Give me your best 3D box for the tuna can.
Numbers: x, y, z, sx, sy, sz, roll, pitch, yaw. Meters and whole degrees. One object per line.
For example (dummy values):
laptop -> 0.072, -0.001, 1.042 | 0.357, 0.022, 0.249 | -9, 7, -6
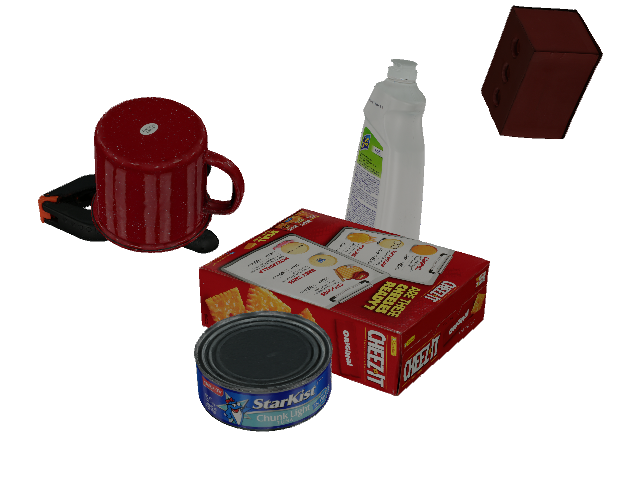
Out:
tuna can -> -0.035, 0.081, 0.666 | 0.086, 0.034, 0.086 | 0, 29, 0

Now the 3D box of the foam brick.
foam brick -> 0.152, -0.117, 0.744 | 0.051, 0.053, 0.078 | -1, -43, -15

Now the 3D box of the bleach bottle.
bleach bottle -> 0.076, -0.068, 1.159 | 0.068, 0.251, 0.103 | -4, 23, -29

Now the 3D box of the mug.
mug -> -0.114, -0.049, 0.791 | 0.117, 0.093, 0.081 | 13, -43, 4

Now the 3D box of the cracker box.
cracker box -> 0.022, 0.050, 0.976 | 0.214, 0.072, 0.163 | 17, 30, 31

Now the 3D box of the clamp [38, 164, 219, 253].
clamp -> -0.179, -0.039, 1.023 | 0.171, 0.039, 0.120 | 6, 38, -5
